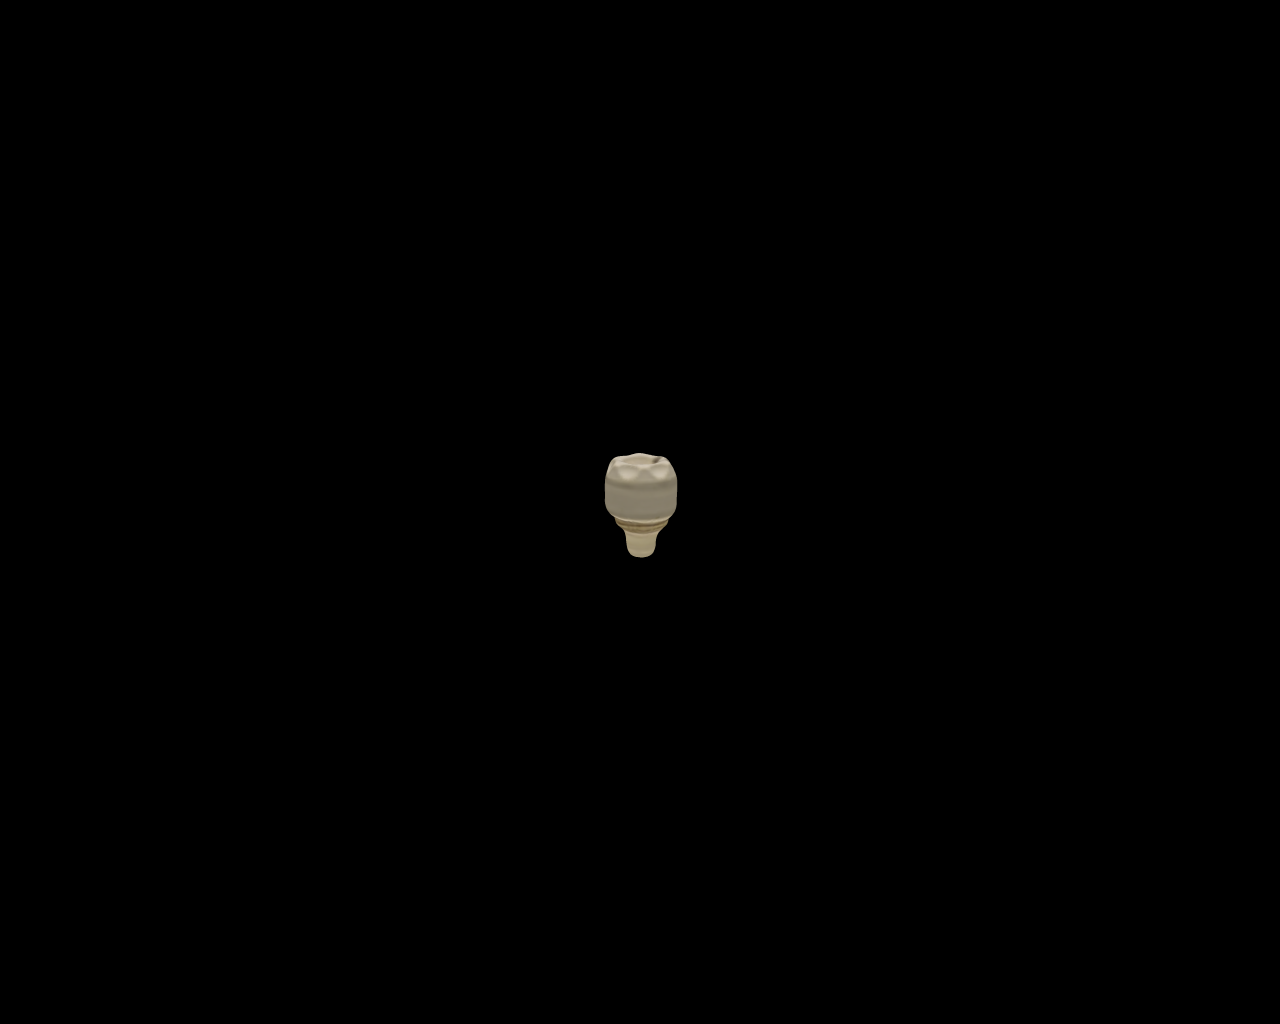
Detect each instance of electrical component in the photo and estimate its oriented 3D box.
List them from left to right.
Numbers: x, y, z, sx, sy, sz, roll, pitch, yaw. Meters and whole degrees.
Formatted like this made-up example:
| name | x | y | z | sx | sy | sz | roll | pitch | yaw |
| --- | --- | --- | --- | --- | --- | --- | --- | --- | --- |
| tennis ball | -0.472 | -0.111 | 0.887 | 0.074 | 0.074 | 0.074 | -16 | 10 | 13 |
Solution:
| name | x | y | z | sx | sy | sz | roll | pitch | yaw |
| --- | --- | --- | --- | --- | --- | --- | --- | --- | --- |
| electrical component | 0.001 | -0.003 | 0.650 | 0.043 | 0.062 | 0.043 | 0 | 15 | 0 |
